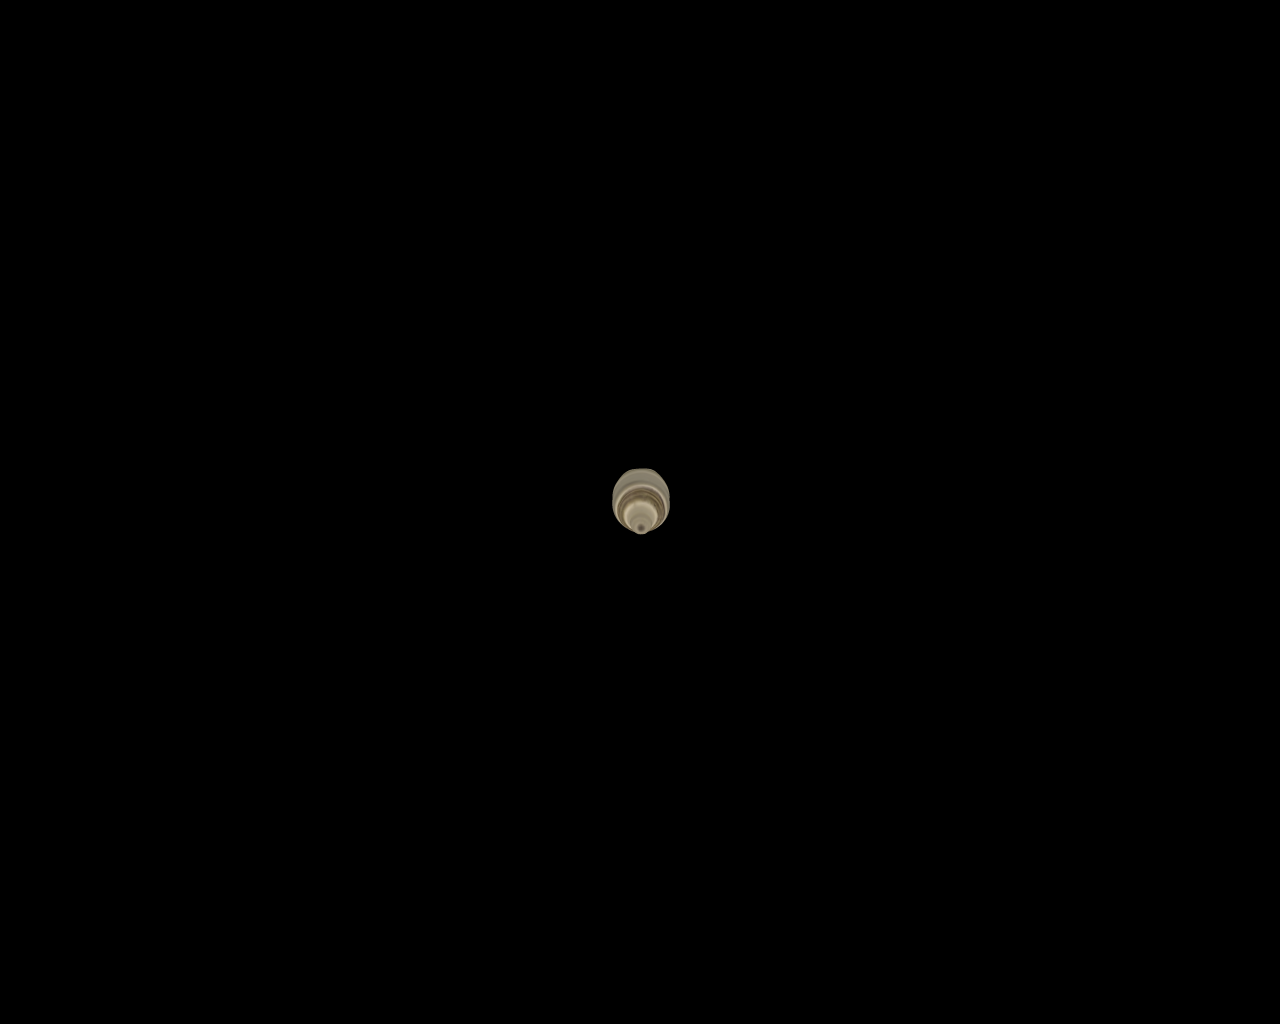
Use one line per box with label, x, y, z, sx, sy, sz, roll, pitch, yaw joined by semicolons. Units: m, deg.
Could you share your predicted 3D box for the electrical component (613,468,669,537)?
electrical component;0.001;-0.003;0.650;0.035;0.035;0.061;0;23;0
